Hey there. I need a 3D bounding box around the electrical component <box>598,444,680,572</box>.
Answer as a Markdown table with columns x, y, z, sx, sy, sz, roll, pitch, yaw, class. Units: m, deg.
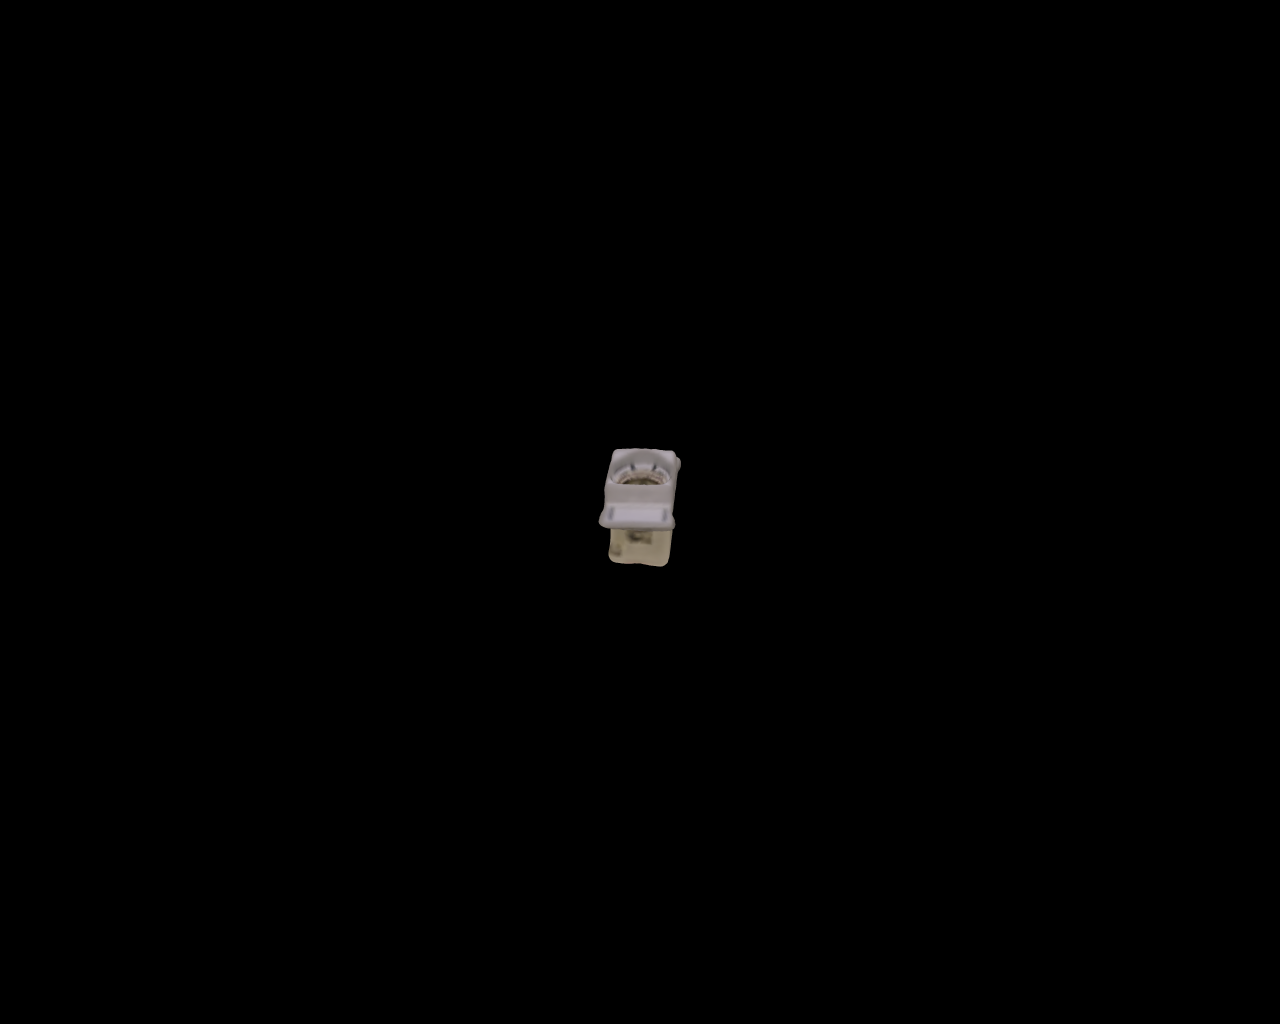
| x | y | z | sx | sy | sz | roll | pitch | yaw | class |
| --- | --- | --- | --- | --- | --- | --- | --- | --- | --- |
| 0.001 | -0.003 | 0.650 | 0.042 | 0.063 | 0.081 | 3 | 34 | 5 | electrical component |
